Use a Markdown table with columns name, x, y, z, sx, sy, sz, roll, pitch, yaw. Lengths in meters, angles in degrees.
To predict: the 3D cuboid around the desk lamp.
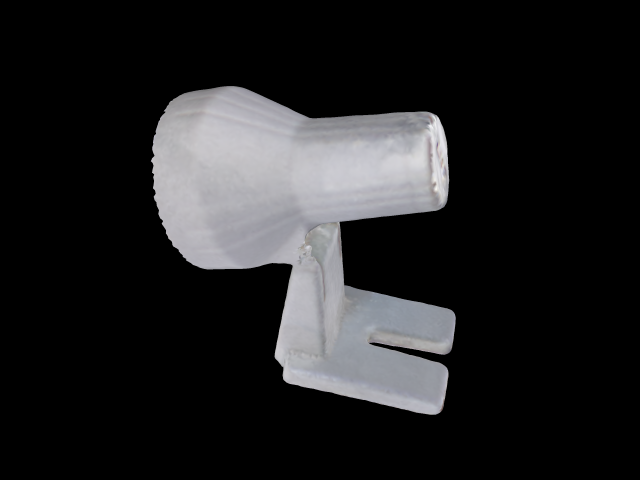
| name | x | y | z | sx | sy | sz | roll | pitch | yaw |
| --- | --- | --- | --- | --- | --- | --- | --- | --- | --- |
| desk lamp | 0.004 | 0.001 | 0.400 | 0.203 | 0.214 | 0.118 | 10 | 43 | 11 |
